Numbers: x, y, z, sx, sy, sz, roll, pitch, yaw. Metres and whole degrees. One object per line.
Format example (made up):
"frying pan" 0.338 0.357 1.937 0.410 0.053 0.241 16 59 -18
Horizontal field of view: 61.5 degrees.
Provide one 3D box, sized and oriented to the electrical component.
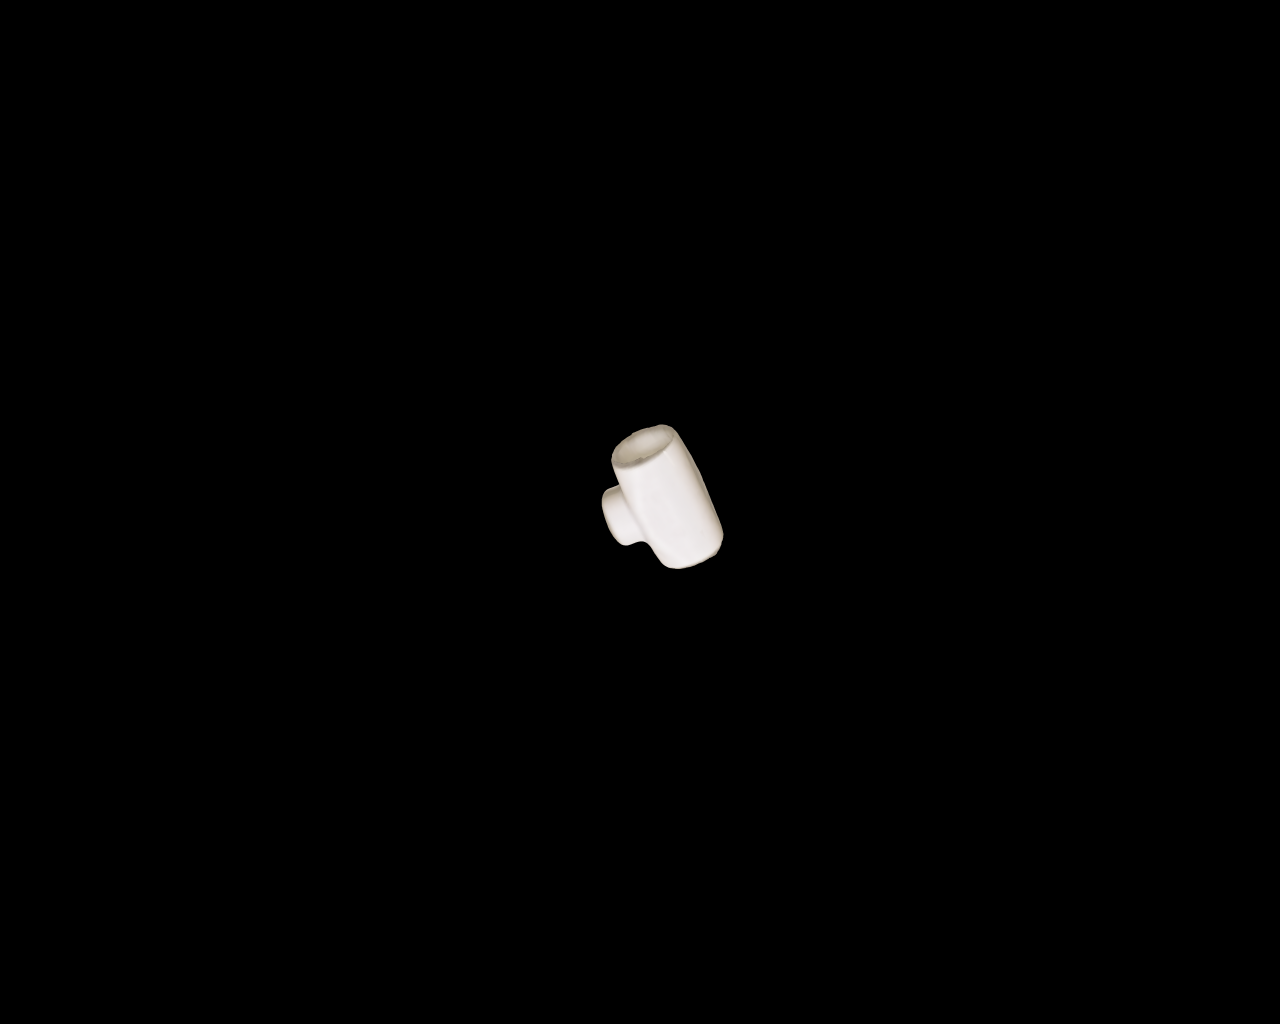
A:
"electrical component" 0.001 -0.003 0.650 0.079 0.077 0.044 -21 28 12
